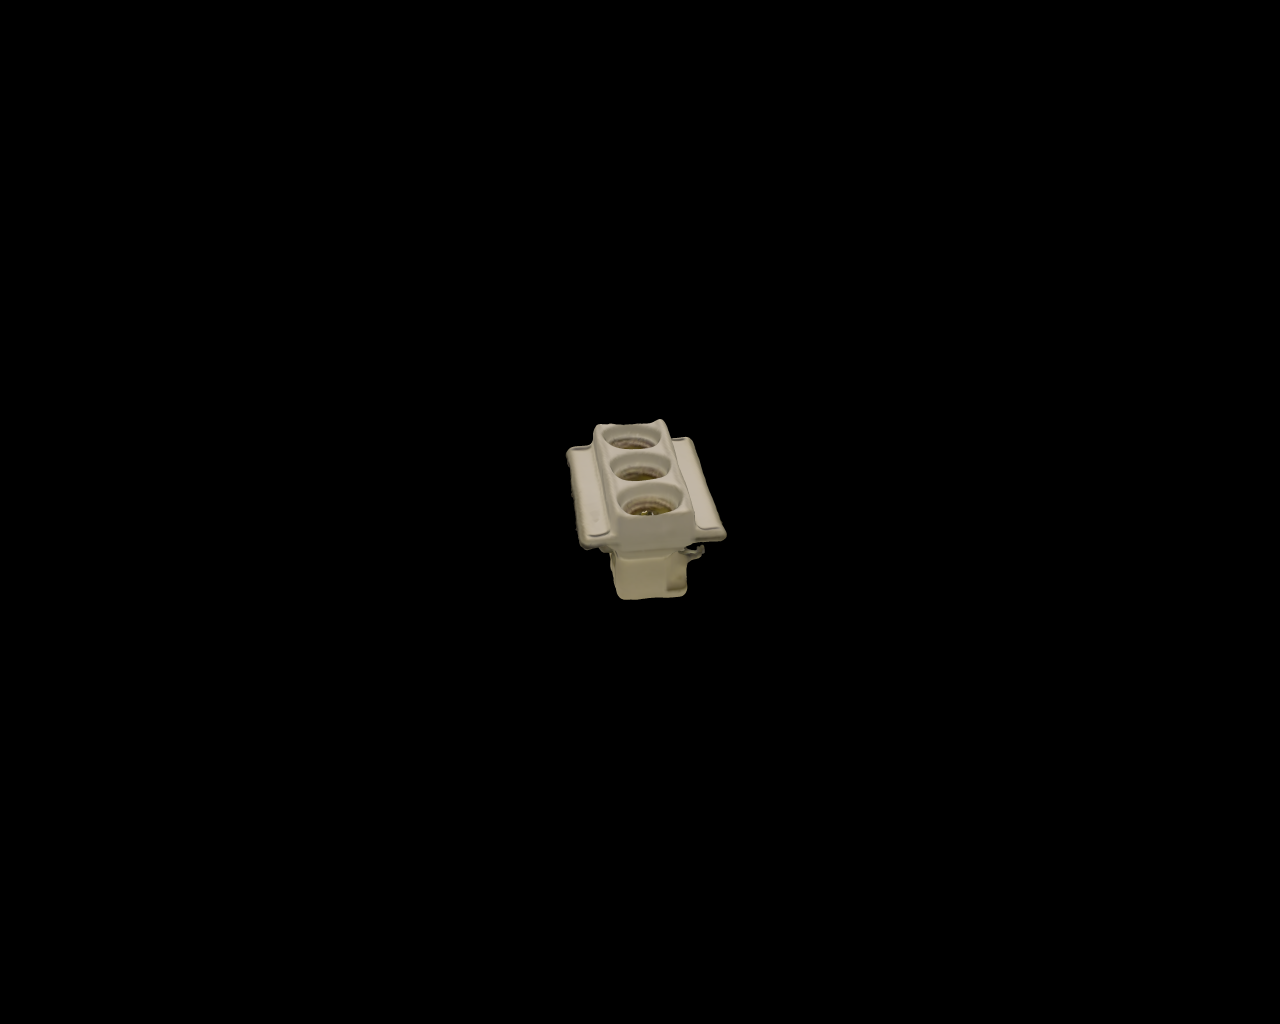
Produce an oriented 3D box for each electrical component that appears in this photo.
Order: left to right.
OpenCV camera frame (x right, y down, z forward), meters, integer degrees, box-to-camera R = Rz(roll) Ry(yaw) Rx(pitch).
[{"bbox_3d":[0.001,-0.003,0.650,0.079,0.063,0.121,-4,30,-6],"label":"electrical component"}]
